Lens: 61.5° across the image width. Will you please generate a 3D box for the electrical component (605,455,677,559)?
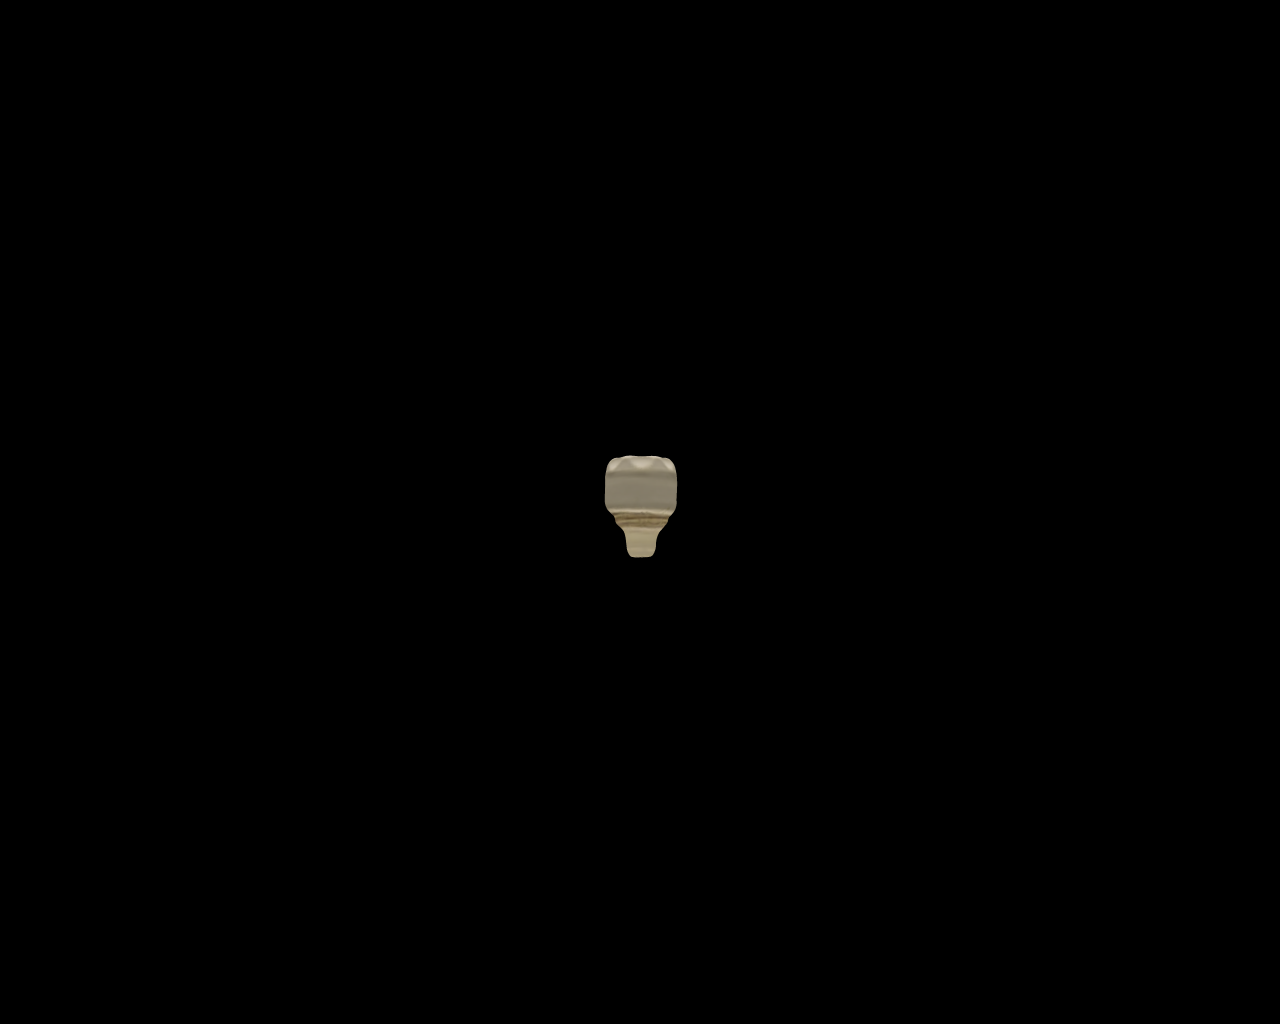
[{"bbox_3d":[0.001,-0.003,0.650,0.043,0.062,0.043,0,-3,0],"label":"electrical component"}]
